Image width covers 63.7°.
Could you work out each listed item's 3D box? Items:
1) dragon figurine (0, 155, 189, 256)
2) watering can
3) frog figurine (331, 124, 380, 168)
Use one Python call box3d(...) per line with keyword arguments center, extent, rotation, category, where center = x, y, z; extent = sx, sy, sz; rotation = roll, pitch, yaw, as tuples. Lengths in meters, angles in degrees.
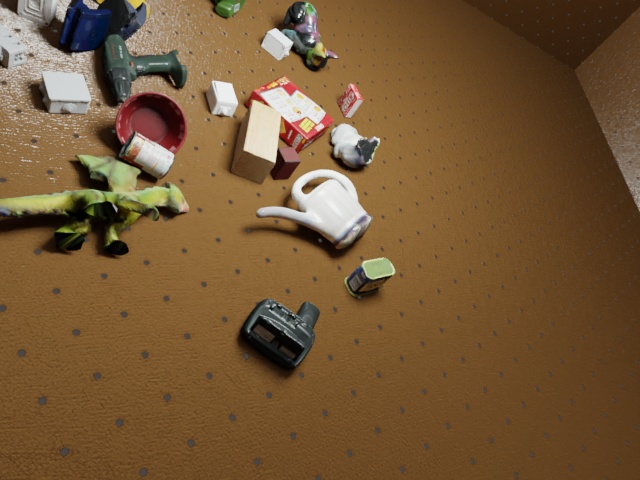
box3d(center=(-0.464, -0.096, 1.056), extent=(0.409, 0.120, 0.248), rotation=(11, 33, -29), category="dragon figurine")
box3d(center=(0.004, -0.066, 1.314), extent=(0.225, 0.102, 0.353), rotation=(46, 43, 7), category="watering can")
box3d(center=(0.088, -0.290, 1.583), extent=(0.161, 0.120, 0.139), rotation=(23, 41, 37), category="frog figurine")
